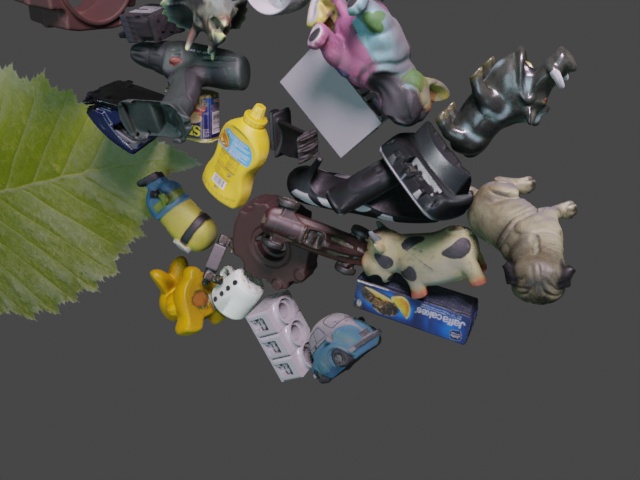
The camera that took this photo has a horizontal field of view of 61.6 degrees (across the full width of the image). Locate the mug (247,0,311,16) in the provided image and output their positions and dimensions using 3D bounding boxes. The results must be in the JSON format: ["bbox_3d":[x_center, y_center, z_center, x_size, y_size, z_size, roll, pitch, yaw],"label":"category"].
[{"bbox_3d":[-0.057,-0.372,0.769,0.110,0.107,0.080,40,124,10],"label":"mug"}]

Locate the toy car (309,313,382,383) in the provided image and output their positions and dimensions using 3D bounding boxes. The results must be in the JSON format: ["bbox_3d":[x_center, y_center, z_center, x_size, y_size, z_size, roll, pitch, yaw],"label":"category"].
[{"bbox_3d":[0.033,0.190,1.003,0.103,0.109,0.161,56,137,16],"label":"toy car"}]

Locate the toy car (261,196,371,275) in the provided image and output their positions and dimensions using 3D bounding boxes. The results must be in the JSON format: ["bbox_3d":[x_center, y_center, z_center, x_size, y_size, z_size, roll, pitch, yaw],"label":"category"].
[{"bbox_3d":[-0.002,-0.003,0.905,0.202,0.053,0.089,22,102,-12],"label":"toy car"}]

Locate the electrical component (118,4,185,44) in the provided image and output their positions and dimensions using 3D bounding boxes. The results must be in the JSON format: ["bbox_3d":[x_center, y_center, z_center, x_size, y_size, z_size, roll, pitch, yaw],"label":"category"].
[{"bbox_3d":[-0.296,-0.367,0.910,0.119,0.075,0.047,18,134,31],"label":"electrical component"}]

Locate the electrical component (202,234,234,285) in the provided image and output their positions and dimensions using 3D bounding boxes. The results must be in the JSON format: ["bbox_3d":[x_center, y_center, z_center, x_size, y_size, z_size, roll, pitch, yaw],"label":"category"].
[{"bbox_3d":[-0.197,0.041,1.049,0.045,0.102,0.078,22,166,-7],"label":"electrical component"}]

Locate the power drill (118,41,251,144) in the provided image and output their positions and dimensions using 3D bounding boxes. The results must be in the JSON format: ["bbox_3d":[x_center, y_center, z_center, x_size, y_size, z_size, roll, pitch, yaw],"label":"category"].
[{"bbox_3d":[-0.242,-0.248,0.870,0.232,0.207,0.085,8,135,12],"label":"power drill"}]

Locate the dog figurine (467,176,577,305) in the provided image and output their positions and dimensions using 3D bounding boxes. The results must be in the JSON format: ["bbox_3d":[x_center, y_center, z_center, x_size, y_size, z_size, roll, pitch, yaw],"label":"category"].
[{"bbox_3d":[0.259,-0.004,0.733,0.173,0.190,0.121,18,120,21],"label":"dog figurine"}]

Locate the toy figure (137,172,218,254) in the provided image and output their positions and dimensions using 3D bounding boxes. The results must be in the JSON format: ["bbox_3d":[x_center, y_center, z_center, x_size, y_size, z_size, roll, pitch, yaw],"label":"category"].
[{"bbox_3d":[-0.277,-0.054,1.050,0.089,0.082,0.180,-31,94,36],"label":"toy figure"}]

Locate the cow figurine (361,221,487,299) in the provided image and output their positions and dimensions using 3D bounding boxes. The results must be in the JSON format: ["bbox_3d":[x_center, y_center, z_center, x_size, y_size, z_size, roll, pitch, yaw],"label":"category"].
[{"bbox_3d":[0.156,0.023,0.861,0.195,0.085,0.127,-13,104,27],"label":"cow figurine"}]

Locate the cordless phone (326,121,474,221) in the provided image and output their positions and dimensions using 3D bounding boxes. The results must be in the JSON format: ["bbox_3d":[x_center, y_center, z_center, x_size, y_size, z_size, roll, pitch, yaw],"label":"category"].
[{"bbox_3d":[0.111,-0.069,0.773,0.184,0.088,0.147,-30,67,0],"label":"cordless phone"}]

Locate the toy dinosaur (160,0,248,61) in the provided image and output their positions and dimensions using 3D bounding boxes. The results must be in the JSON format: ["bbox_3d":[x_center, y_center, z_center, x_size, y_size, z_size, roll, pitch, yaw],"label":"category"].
[{"bbox_3d":[-0.232,-0.457,0.818,0.405,0.131,0.192,49,125,6],"label":"toy dinosaur"}]

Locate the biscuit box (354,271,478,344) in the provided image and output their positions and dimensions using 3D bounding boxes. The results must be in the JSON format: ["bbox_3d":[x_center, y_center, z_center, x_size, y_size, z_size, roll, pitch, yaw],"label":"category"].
[{"bbox_3d":[0.162,0.107,0.913,0.203,0.063,0.059,17,121,20],"label":"biscuit box"}]

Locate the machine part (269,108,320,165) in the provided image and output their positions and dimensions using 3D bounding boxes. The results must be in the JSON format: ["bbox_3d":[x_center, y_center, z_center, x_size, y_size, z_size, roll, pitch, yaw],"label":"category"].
[{"bbox_3d":[-0.049,-0.167,0.873,0.139,0.039,0.084,39,128,50],"label":"machine part"}]

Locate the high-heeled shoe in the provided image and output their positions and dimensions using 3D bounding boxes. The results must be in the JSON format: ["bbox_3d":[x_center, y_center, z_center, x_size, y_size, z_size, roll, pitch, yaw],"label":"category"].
[{"bbox_3d":[0.063,-0.061,0.889,0.249,0.086,0.145,27,154,-3],"label":"high-heeled shoe"}]

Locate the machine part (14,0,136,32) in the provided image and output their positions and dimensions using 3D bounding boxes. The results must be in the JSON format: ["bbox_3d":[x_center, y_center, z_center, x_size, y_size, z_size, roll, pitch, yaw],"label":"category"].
[{"bbox_3d":[-0.379,-0.439,0.842,0.087,0.201,0.200,20,119,16],"label":"machine part"}]

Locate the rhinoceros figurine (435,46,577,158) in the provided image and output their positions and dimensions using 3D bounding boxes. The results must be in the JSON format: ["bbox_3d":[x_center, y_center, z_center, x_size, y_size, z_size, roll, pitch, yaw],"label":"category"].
[{"bbox_3d":[0.246,-0.187,0.722,0.112,0.073,0.190,49,125,0],"label":"rhinoceros figurine"}]

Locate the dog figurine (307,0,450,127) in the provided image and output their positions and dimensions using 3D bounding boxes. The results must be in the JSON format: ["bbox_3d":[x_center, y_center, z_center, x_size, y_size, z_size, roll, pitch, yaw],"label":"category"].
[{"bbox_3d":[0.088,-0.260,0.758,0.108,0.192,0.219,-30,132,32],"label":"dog figurine"}]

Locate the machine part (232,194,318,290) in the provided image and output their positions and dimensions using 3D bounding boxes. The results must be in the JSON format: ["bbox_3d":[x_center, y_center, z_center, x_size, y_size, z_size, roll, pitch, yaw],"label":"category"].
[{"bbox_3d":[-0.082,0.004,0.993,0.180,0.056,0.179,11,117,23],"label":"machine part"}]

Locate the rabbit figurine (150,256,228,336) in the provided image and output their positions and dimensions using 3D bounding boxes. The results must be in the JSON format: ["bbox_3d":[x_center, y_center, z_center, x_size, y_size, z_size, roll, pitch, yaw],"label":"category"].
[{"bbox_3d":[-0.293,0.123,1.127,0.173,0.122,0.162,-21,100,52],"label":"rabbit figurine"}]

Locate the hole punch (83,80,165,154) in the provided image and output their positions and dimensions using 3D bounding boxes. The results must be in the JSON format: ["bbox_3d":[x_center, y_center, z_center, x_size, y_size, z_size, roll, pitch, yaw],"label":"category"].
[{"bbox_3d":[-0.351,-0.227,0.979,0.116,0.142,0.092,23,127,2],"label":"hole punch"}]
